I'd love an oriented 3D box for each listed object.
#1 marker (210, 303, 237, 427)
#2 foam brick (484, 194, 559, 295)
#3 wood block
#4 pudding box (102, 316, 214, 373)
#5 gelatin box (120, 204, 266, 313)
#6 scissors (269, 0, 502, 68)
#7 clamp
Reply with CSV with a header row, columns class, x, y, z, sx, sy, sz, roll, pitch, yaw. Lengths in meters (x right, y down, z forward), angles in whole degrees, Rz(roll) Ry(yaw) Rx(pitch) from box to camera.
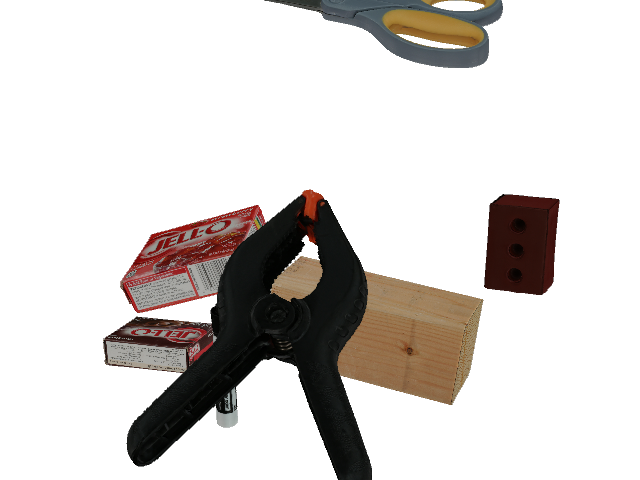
class,x,y,z,sx,sy,sz,roll,pitch,yaw
marker,-0.083,0.107,0.919,0.020,0.121,0.020,0,27,0
foam brick,0.175,0.003,0.926,0.053,0.078,0.051,6,16,21
wood block,0.055,0.092,1.127,0.206,0.091,0.090,13,21,17
pudding box,-0.194,0.126,1.298,0.114,0.039,0.090,2,13,17
gelatin box,-0.085,0.012,0.738,0.089,0.030,0.073,-14,23,17
scissors,0.029,-0.156,0.686,0.202,0.016,0.096,27,49,31
clamp,-0.012,0.053,0.543,0.120,0.171,0.039,19,-27,11
